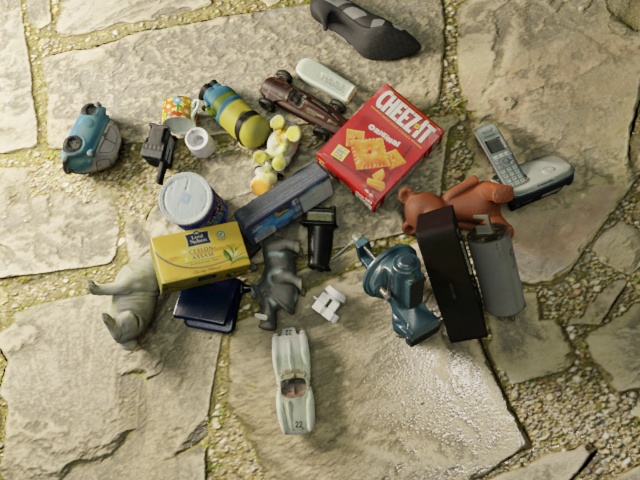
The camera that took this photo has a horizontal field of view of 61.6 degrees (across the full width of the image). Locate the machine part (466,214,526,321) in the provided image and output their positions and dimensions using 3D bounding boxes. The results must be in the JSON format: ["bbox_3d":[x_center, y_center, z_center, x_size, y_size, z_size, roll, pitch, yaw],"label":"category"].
[{"bbox_3d":[0.331,0.056,1.004,0.079,0.079,0.243,-22,114,-1],"label":"machine part"}]

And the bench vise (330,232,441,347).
[{"bbox_3d":[0.134,0.078,1.025,0.129,0.223,0.241,-34,49,-8],"label":"bench vise"}]

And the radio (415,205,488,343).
[{"bbox_3d":[0.241,0.058,0.981,0.073,0.131,0.229,-14,109,18],"label":"radio"}]

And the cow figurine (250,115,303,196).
[{"bbox_3d":[-0.092,-0.170,1.114,0.068,0.098,0.167,28,101,3],"label":"cow figurine"}]

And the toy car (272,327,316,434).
[{"bbox_3d":[-0.051,0.270,1.037,0.074,0.056,0.201,-6,79,2],"label":"toy car"}]

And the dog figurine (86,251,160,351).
[{"bbox_3d":[-0.337,0.106,1.066,0.190,0.121,0.172,-24,103,-16],"label":"dog figurine"}]

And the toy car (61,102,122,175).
[{"bbox_3d":[-0.473,-0.202,1.134,0.103,0.109,0.161,24,68,-16],"label":"toy car"}]

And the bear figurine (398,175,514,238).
[{"bbox_3d":[0.260,-0.057,1.048,0.196,0.132,0.120,-8,113,-6],"label":"bear figurine"}]

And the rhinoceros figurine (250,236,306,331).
[{"bbox_3d":[-0.085,0.085,1.066,0.112,0.073,0.190,3,79,2],"label":"rhinoceros figurine"}]

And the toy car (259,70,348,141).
[{"bbox_3d":[-0.036,-0.289,1.146,0.202,0.053,0.089,31,79,9],"label":"toy car"}]

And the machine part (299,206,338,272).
[{"bbox_3d":[-0.002,-0.003,1.097,0.084,0.039,0.139,0,76,-5],"label":"machine part"}]

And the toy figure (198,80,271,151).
[{"bbox_3d":[-0.182,-0.262,1.128,0.082,0.089,0.180,-44,82,4],"label":"toy figure"}]

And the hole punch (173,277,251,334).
[{"bbox_3d":[-0.219,0.119,1.061,0.142,0.092,0.115,7,76,8],"label":"hole punch"}]

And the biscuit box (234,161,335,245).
[{"bbox_3d":[-0.072,-0.074,1.083,0.203,0.059,0.063,-33,50,-10],"label":"biscuit box"}]

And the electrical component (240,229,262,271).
[{"bbox_3d":[-0.153,0.018,1.108,0.063,0.021,0.094,-45,80,-6],"label":"electrical component"}]

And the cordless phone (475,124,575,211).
[{"bbox_3d":[0.405,-0.165,1.085,0.147,0.088,0.184,-23,75,0],"label":"cordless phone"}]

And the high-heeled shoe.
[{"bbox_3d":[0.098,-0.475,1.180,0.249,0.086,0.145,11,49,-12],"label":"high-heeled shoe"}]

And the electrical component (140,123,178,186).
[{"bbox_3d":[-0.341,-0.177,1.130,0.048,0.075,0.119,11,83,4],"label":"electrical component"}]

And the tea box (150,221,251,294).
[{"bbox_3d":[-0.230,0.033,1.028,0.170,0.068,0.098,-14,72,-22],"label":"tea box"}]
